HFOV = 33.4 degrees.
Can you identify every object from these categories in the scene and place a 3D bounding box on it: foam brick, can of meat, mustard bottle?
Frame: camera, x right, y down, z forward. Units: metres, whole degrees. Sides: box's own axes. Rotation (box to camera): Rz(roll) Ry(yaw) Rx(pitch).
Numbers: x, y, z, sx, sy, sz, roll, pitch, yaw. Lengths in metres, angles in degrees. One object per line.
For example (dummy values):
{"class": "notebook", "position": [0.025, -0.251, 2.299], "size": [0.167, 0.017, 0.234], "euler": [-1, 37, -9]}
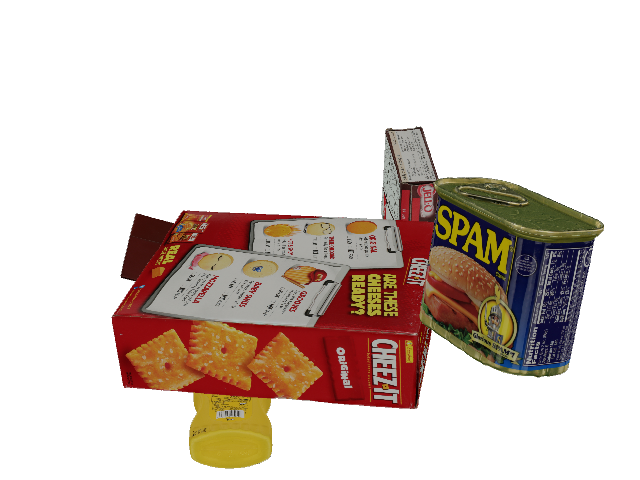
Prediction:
{"class": "foam brick", "position": [-0.159, 0.014, 1.088], "size": [0.078, 0.051, 0.053], "euler": [15, 26, -7]}
{"class": "can of meat", "position": [0.101, 0.018, 0.592], "size": [0.057, 0.084, 0.102], "euler": [-3, 20, -28]}
{"class": "mustard bottle", "position": [-0.108, 0.199, 1.308], "size": [0.096, 0.058, 0.191], "euler": [-2, 27, -2]}

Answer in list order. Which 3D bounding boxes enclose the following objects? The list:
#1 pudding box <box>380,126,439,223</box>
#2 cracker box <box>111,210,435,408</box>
{"class": "pudding box", "position": [0.080, -0.039, 0.953], "size": [0.039, 0.090, 0.113], "euler": [-2, 31, -5]}
{"class": "cracker box", "position": [-0.024, 0.047, 0.793], "size": [0.214, 0.072, 0.164], "euler": [3, 29, 11]}
